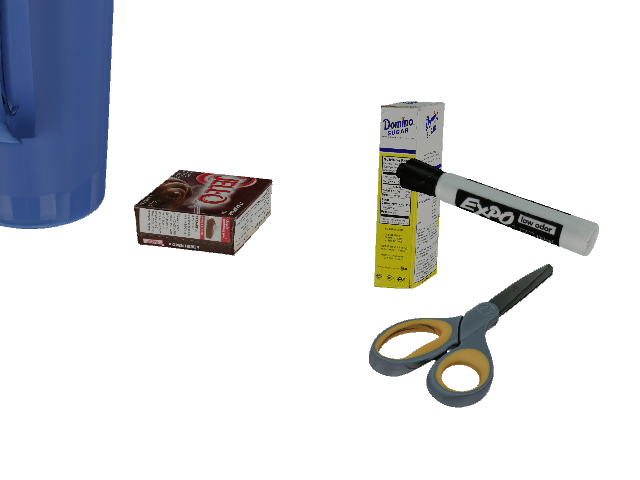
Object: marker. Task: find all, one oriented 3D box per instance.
[{"bbox_3d":[0.096,-0.021,0.599,0.121,0.020,0.020,23,11,27],"label":"marker"}]

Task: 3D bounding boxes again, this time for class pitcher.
[{"bbox_3d":[-0.214,-0.131,0.769,0.145,0.243,0.148,27,34,37],"label":"pitcher"}]

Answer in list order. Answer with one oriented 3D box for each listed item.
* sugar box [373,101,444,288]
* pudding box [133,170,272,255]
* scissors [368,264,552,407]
[{"bbox_3d":[0.087,-0.047,1.046,0.048,0.176,0.093,3,10,21],"label":"sugar box"},{"bbox_3d":[-0.099,-0.026,0.923,0.090,0.039,0.113,6,23,12],"label":"pudding box"},{"bbox_3d":[0.129,0.069,0.789,0.201,0.016,0.096,-16,41,-29],"label":"scissors"}]
